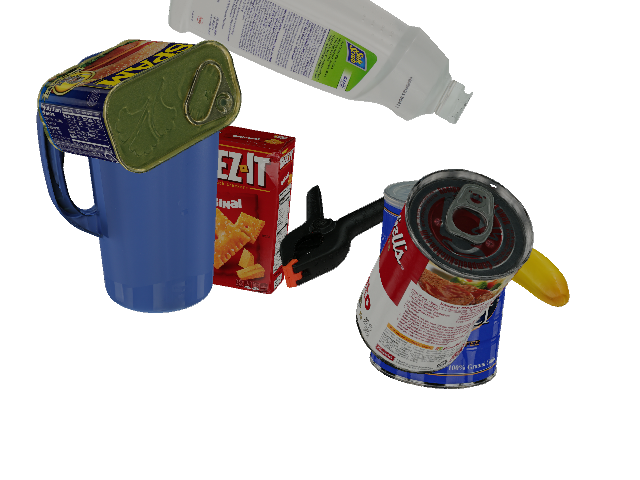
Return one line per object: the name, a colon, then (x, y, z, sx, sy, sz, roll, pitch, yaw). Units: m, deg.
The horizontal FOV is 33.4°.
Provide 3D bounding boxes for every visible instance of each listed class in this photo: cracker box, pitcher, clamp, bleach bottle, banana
cracker box: (-0.128, -0.044, 1.454, 0.164, 0.214, 0.072, 11, 24, 12)
pitcher: (-0.168, -0.055, 1.017, 0.149, 0.243, 0.144, 9, 27, 14)
clamp: (0.016, -0.008, 1.197, 0.120, 0.039, 0.171, -3, 37, 27)
bleach bottle: (0.003, -0.161, 0.861, 0.251, 0.068, 0.103, 29, -34, 4)
banana: (0.168, 0.022, 1.035, 0.198, 0.037, 0.069, 16, 46, 42)

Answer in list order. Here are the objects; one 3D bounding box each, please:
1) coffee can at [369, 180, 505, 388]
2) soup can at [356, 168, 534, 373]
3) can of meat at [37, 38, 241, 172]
coffee can: (0.095, 0.032, 0.839, 0.103, 0.140, 0.103, 4, 15, -1)
soup can: (0.064, 0.019, 0.573, 0.068, 0.068, 0.102, 0, -35, -16)
can of meat: (-0.116, -0.089, 0.676, 0.084, 0.057, 0.101, 14, 38, 43)
